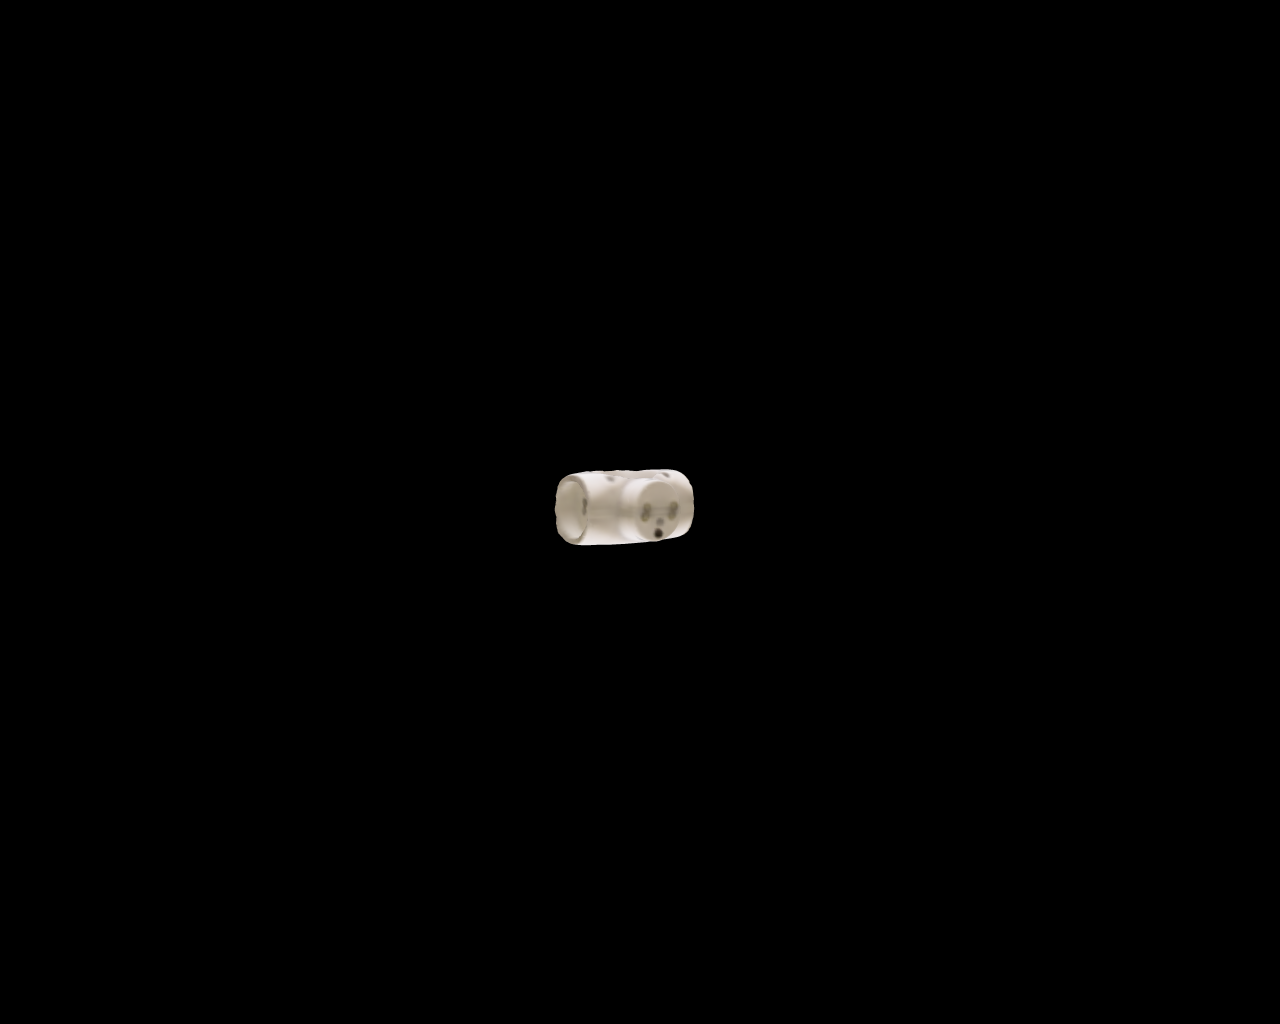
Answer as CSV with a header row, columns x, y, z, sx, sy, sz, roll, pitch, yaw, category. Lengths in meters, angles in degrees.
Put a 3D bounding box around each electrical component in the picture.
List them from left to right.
x,y,z,sx,sy,sz,roll,pitch,yaw,category
0.001,-0.003,0.650,0.077,0.044,0.079,-4,7,-33,electrical component
